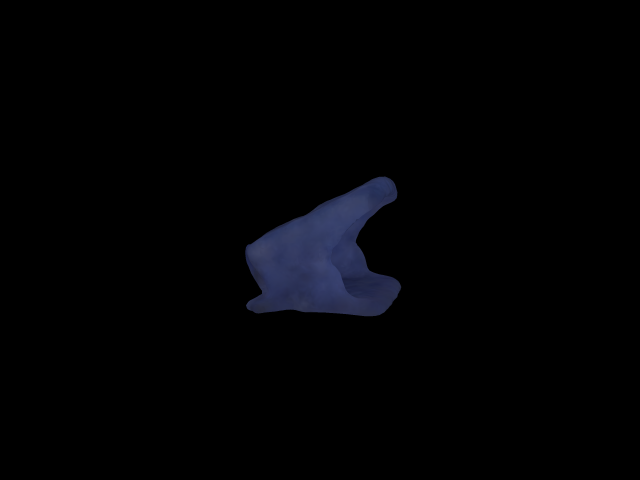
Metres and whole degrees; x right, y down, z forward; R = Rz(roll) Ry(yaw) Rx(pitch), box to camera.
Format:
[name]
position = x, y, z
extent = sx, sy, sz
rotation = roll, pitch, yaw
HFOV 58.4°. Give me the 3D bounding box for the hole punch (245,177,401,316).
[hole punch]
position = 0.004, 0.001, 0.400
extent = 0.101, 0.091, 0.109
rotation = 2, 7, 14
